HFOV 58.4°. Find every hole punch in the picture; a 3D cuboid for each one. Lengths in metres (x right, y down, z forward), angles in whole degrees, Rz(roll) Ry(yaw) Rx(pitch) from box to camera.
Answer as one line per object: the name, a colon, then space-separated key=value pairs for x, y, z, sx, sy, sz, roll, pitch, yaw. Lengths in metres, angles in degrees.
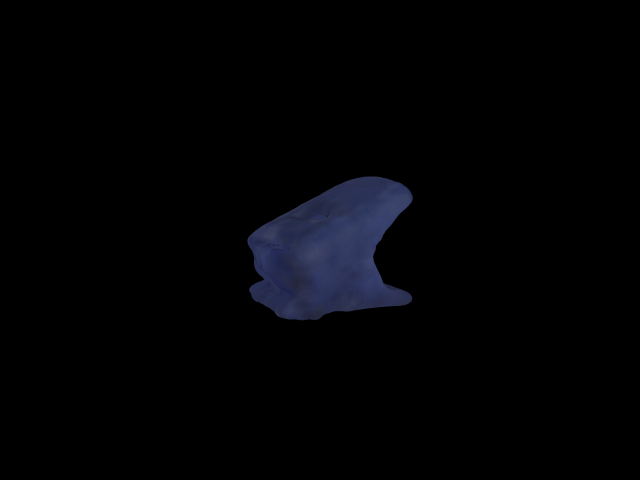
hole punch: x=0.004 y=0.001 z=0.400 sx=0.101 sy=0.091 sz=0.108 roll=-3 pitch=7 yaw=-25
